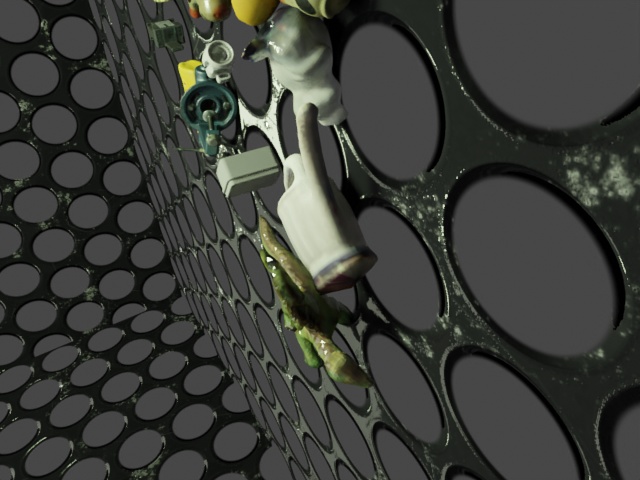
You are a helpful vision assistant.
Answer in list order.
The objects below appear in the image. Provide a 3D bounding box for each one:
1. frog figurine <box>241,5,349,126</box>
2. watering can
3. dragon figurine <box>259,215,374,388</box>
[{"bbox_3d":[-0.013,-0.229,0.692,0.158,0.123,0.138,35,-5,-13],"label":"frog figurine"},{"bbox_3d":[0.002,-0.039,0.768,0.104,0.227,0.342,-25,-14,-12],"label":"watering can"},{"bbox_3d":[-0.039,0.077,0.869,0.122,0.416,0.238,-33,-23,-5],"label":"dragon figurine"}]
